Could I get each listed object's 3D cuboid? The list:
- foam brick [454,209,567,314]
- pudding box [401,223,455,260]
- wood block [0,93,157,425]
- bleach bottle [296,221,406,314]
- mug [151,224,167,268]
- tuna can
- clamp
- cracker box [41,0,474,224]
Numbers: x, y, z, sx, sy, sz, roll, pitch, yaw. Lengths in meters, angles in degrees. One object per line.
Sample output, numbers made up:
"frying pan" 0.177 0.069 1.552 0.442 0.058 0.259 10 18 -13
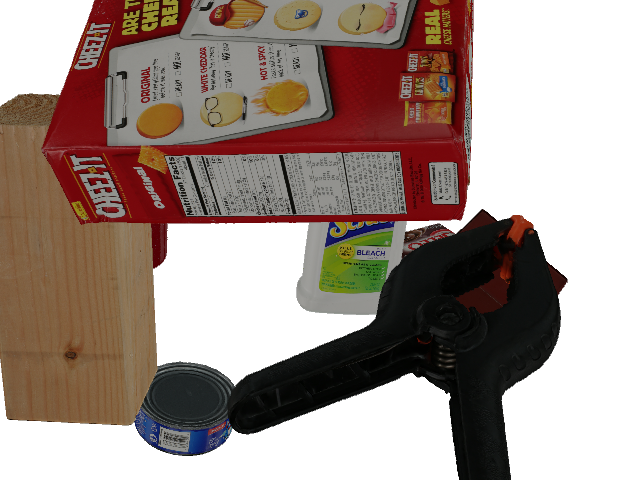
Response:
"foam brick" 0.118 0.029 0.729 0.051 0.078 0.053 -39 -19 -26
"pudding box" 0.155 0.016 1.599 0.113 0.039 0.090 -16 26 -20
"wood block" -0.166 0.012 0.723 0.091 0.206 0.090 2 20 3
"bleach bottle" 0.036 -0.054 1.026 0.102 0.251 0.068 3 23 -4
"mug" -0.202 -0.024 1.115 0.093 0.081 0.117 0 28 -9
"tuna can" -0.114 0.142 0.904 0.086 0.034 0.086 8 31 -5
"clamp" 0.058 0.052 0.447 0.120 0.039 0.171 35 54 23
"cracker box" -0.024 -0.088 0.590 0.214 0.164 0.072 -1 -40 10
